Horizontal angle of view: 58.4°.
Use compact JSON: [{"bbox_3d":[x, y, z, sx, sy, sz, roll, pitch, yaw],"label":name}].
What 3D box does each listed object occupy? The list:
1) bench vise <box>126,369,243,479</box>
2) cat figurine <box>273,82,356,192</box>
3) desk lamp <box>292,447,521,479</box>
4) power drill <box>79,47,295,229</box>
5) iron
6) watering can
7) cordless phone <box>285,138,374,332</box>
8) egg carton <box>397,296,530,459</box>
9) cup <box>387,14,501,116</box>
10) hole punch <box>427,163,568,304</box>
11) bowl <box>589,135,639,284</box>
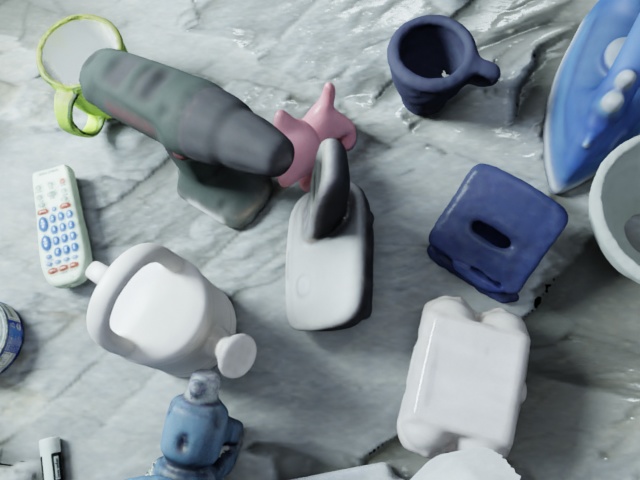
[{"bbox_3d":[-0.136,0.206,0.446,0.121,0.220,0.207,-5,71,3],"label":"bench vise"},{"bbox_3d":[-0.017,-0.106,0.594,0.067,0.118,0.128,31,77,13],"label":"cat figurine"},{"bbox_3d":[0.047,0.231,0.428,0.203,0.213,0.118,-11,71,1],"label":"desk lamp"},{"bbox_3d":[-0.110,-0.089,0.547,0.229,0.208,0.076,30,76,13],"label":"power drill"},{"bbox_3d":[0.311,-0.177,0.581,0.118,0.141,0.258,27,76,12],"label":"iron"},{"bbox_3d":[-0.135,0.063,0.506,0.172,0.194,0.101,6,72,6],"label":"watering can"},{"bbox_3d":[0.005,0.002,0.521,0.094,0.185,0.147,-3,72,3],"label":"cordless phone"},{"bbox_3d":[0.135,0.131,0.531,0.107,0.069,0.150,13,73,8],"label":"egg carton"},{"bbox_3d":[0.130,-0.175,0.618,0.117,0.095,0.092,18,74,10],"label":"cup"},{"bbox_3d":[0.171,-0.004,0.561,0.108,0.091,0.101,33,77,14],"label":"hole punch"},{"bbox_3d":[0.339,-0.018,0.562,0.167,0.075,0.167,-1,72,4],"label":"bowl"}]
